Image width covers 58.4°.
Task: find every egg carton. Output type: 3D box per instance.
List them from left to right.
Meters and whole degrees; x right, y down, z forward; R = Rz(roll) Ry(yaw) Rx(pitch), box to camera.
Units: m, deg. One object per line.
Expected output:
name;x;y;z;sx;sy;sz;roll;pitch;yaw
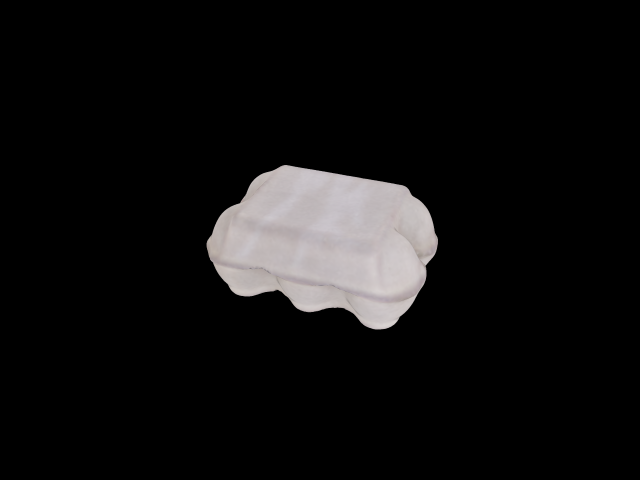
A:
egg carton;0.004;0.001;0.400;0.150;0.069;0.107;11;36;16
